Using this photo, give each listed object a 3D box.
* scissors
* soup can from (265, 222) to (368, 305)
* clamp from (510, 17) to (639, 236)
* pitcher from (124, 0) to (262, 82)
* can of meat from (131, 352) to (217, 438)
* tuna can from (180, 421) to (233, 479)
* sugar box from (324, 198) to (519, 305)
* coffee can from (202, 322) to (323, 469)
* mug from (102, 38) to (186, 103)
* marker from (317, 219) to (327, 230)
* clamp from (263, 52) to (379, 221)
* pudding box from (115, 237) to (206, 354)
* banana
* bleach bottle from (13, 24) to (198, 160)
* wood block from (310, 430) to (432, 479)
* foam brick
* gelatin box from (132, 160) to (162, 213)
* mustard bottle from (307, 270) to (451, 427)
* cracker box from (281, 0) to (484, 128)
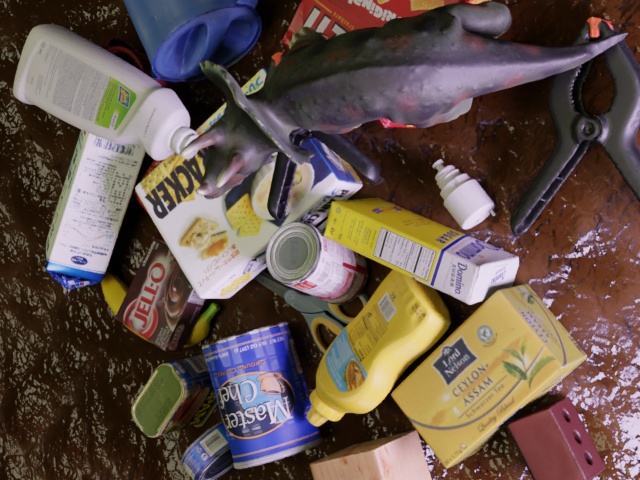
[{"bbox_3d":[-0.014,0.055,1.193,0.202,0.016,0.096,46,117,23],"label":"scissors"},{"bbox_3d":[-0.003,0.025,1.119,0.069,0.102,0.068,-10,71,29],"label":"soup can"},{"bbox_3d":[0.244,-0.095,0.981,0.165,0.036,0.210,-5,90,37],"label":"clamp"},{"bbox_3d":[-0.165,-0.314,1.202,0.243,0.149,0.145,62,166,17],"label":"pitcher"},{"bbox_3d":[-0.166,0.184,1.271,0.057,0.083,0.102,46,118,23],"label":"can of meat"},{"bbox_3d":[-0.119,0.247,1.244,0.034,0.085,0.086,48,119,20],"label":"tuna can"},{"bbox_3d":[0.100,0.007,1.060,0.176,0.093,0.048,22,107,31],"label":"sugar box"},{"bbox_3d":[-0.064,0.172,1.187,0.103,0.102,0.140,-21,82,35],"label":"coffee can"},{"bbox_3d":[-0.220,-0.191,1.275,0.093,0.081,0.117,-41,72,31],"label":"mug"},{"bbox_3d":[-0.008,0.001,1.173,0.121,0.020,0.020,-40,72,25],"label":"marker"},{"bbox_3d":[-0.025,-0.106,1.093,0.120,0.039,0.171,-28,72,7],"label":"clamp"},{"bbox_3d":[-0.183,0.066,1.271,0.090,0.039,0.113,27,91,32],"label":"pudding box"},{"bbox_3d":[-0.204,0.093,1.322,0.198,0.037,0.069,13,82,32],"label":"banana"},{"bbox_3d":[-0.235,-0.152,1.201,0.251,0.067,0.103,32,113,26],"label":"bleach bottle"},{"bbox_3d":[0.074,0.315,1.110,0.090,0.090,0.206,-21,83,35],"label":"wood block"},{"bbox_3d":[0.224,0.196,1.015,0.051,0.052,0.078,-33,77,33],"label":"foam brick"},{"bbox_3d":[-0.179,-0.053,1.290,0.089,0.030,0.073,50,120,21],"label":"gelatin box"},{"bbox_3d":[0.050,0.121,1.101,0.192,0.058,0.096,-50,35,18],"label":"mustard bottle"},{"bbox_3d":[0.075,-0.244,1.066,0.164,0.071,0.214,43,118,25],"label":"cracker box"}]
